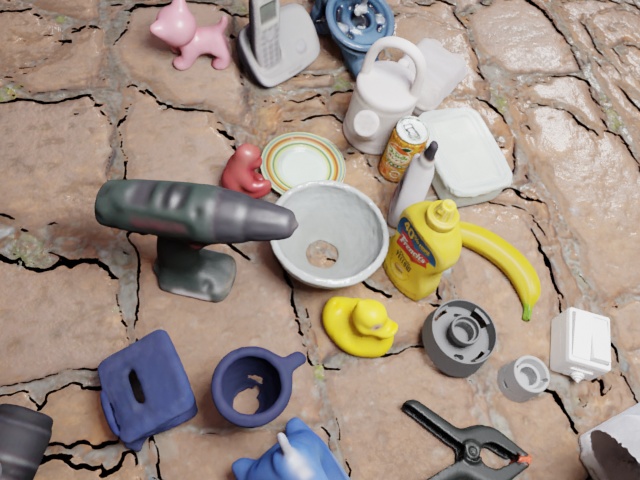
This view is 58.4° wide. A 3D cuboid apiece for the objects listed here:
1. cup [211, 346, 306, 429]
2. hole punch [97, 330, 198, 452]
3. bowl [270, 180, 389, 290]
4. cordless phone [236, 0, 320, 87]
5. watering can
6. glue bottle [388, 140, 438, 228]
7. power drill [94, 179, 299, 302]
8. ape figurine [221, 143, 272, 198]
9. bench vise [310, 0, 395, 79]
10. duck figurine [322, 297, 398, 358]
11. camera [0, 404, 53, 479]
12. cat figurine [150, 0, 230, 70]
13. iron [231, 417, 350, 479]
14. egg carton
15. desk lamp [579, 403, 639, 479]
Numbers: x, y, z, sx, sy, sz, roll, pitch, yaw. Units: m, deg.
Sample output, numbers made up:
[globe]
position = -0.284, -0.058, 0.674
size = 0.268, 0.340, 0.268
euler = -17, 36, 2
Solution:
[cup]
position = -0.072, 0.177, 0.684
size = 0.118, 0.095, 0.091
euler = -28, 70, -22
[hole punch]
position = -0.202, 0.174, 0.664
size = 0.101, 0.091, 0.108
euler = -21, 68, -20
[bowl]
position = 0.007, 0.003, 0.804
size = 0.167, 0.075, 0.167
euler = 4, 61, -8
[cordless phone]
position = -0.062, -0.350, 0.919
size = 0.094, 0.185, 0.148
euler = 42, 63, 13
[watering can]
position = 0.101, -0.220, 0.873
size = 0.101, 0.194, 0.173
euler = 8, 61, -6
[glue bottle]
position = 0.138, -0.086, 0.820
size = 0.037, 0.173, 0.078
euler = 13, 60, -3
[power drill]
position = -0.148, -0.001, 0.701
size = 0.229, 0.208, 0.075
euler = 12, 60, -4
[ape figurine]
position = -0.106, -0.104, 0.831
size = 0.076, 0.092, 0.077
euler = -11, 64, -16
[bench vise]
position = 0.045, -0.402, 0.946
size = 0.122, 0.220, 0.207
euler = -38, 74, -25
[duck figurine]
position = 0.056, 0.104, 0.752
size = 0.104, 0.086, 0.078
euler = 31, 61, 7
[camera]
position = -0.323, 0.248, 0.597
size = 0.143, 0.101, 0.137
euler = 15, 60, -2
[cat figurine]
position = -0.208, -0.338, 0.924
size = 0.128, 0.118, 0.067
euler = -8, 64, -14
[iron]
position = 0.018, 0.311, 0.602
size = 0.119, 0.141, 0.258
euler = -33, 72, -24
[egg carton]
position = 0.183, -0.283, 0.994
size = 0.107, 0.069, 0.150
euler = 36, 62, 10
[desk lamp]
position = 0.395, 0.245, 0.665
size = 0.203, 0.213, 0.118
euler = -21, 67, -20
